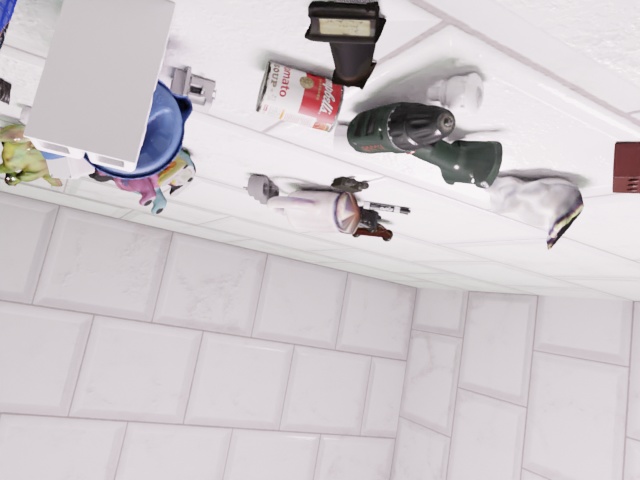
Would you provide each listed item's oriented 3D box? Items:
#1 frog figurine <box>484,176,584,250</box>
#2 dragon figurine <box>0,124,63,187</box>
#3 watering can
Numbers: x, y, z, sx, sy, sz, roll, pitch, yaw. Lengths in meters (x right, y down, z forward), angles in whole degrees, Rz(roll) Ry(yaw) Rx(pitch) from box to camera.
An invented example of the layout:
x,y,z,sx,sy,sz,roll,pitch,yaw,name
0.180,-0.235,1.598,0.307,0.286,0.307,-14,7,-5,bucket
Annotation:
x,y,z,sx,sy,sz,roll,pitch,yaw,name
0.377,-0.076,0.922,0.161,0.121,0.137,46,-164,25,frog figurine
-0.688,-0.203,1.302,0.243,0.123,0.407,1,171,9,dragon figurine
0.004,-0.067,1.335,0.224,0.104,0.346,5,175,22,watering can
